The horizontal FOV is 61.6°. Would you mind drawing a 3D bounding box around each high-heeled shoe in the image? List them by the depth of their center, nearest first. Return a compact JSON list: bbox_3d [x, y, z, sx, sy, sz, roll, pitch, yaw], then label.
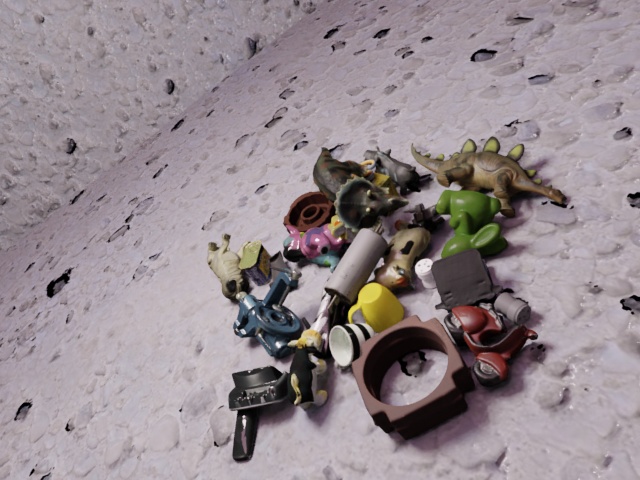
[{"bbox_3d":[0.057,0.160,1.245,0.249,0.086,0.145,-43,39,-3],"label":"high-heeled shoe"}]

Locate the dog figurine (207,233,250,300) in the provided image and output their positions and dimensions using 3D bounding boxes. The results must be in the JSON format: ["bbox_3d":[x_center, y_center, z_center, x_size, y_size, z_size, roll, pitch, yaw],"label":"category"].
[{"bbox_3d":[-0.279,0.101,1.576,0.172,0.121,0.190,-44,38,51],"label":"dog figurine"}]

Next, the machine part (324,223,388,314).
[{"bbox_3d":[0.083,0.061,1.223,0.079,0.079,0.243,14,62,46],"label":"machine part"}]

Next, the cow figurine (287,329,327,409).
[{"bbox_3d":[-0.035,0.267,1.142,0.068,0.098,0.167,-13,64,25],"label":"cow figurine"}]

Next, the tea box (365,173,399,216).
[{"bbox_3d":[0.136,-0.136,1.503,0.068,0.098,0.170,-46,35,-16],"label":"tea box"}]

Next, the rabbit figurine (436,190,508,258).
[{"bbox_3d":[0.341,-0.013,1.215,0.159,0.121,0.170,9,72,36],"label":"rabbit figurine"}]

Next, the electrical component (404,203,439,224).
[{"bbox_3d":[0.250,-0.069,1.302,0.078,0.045,0.102,-26,-2,22],"label":"electrical component"}]

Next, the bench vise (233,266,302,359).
[{"bbox_3d":[-0.116,0.158,1.312,0.240,0.129,0.224,-62,38,21],"label":"bench vise"}]

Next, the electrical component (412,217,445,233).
[{"bbox_3d":[0.264,-0.039,1.353,0.094,0.021,0.063,-31,36,4],"label":"electrical component"}]

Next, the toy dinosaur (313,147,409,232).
[{"bbox_3d":[0.054,-0.143,1.359,0.405,0.192,0.131,43,108,37],"label":"toy dinosaur"}]

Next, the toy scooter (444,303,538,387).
[{"bbox_3d":[0.325,0.179,1.013,0.135,0.075,0.184,-31,39,6],"label":"toy scooter"}]

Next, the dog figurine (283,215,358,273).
[{"bbox_3d":[-0.003,-0.004,1.458,0.191,0.108,0.219,-47,35,-15],"label":"dog figurine"}]

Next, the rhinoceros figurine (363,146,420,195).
[{"bbox_3d":[0.195,-0.202,1.520,0.073,0.112,0.191,-44,45,-9],"label":"rhinoceros figurine"}]

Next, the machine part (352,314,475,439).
[{"bbox_3d":[0.176,0.259,1.031,0.201,0.087,0.202,-30,35,6],"label":"machine part"}]

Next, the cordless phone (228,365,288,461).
[{"bbox_3d":[-0.134,0.376,1.166,0.147,0.088,0.184,-16,51,23],"label":"cordless phone"}]

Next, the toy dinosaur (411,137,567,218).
[{"bbox_3d":[0.387,-0.170,1.344,0.472,0.104,0.198,22,56,39],"label":"toy dinosaur"}]

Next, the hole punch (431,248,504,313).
[{"bbox_3d":[0.306,0.091,1.133,0.142,0.092,0.116,-19,68,17],"label":"hole punch"}]

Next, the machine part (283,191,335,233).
[{"bbox_3d":[-0.022,-0.071,1.590,0.179,0.056,0.179,-21,39,18],"label":"machine part"}]

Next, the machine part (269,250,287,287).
[{"bbox_3d":[-0.111,0.092,1.481,0.084,0.039,0.139,-36,40,17],"label":"machine part"}]

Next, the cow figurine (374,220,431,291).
[{"bbox_3d":[0.194,0.044,1.267,0.127,0.085,0.195,9,53,51],"label":"cow figurine"}]
